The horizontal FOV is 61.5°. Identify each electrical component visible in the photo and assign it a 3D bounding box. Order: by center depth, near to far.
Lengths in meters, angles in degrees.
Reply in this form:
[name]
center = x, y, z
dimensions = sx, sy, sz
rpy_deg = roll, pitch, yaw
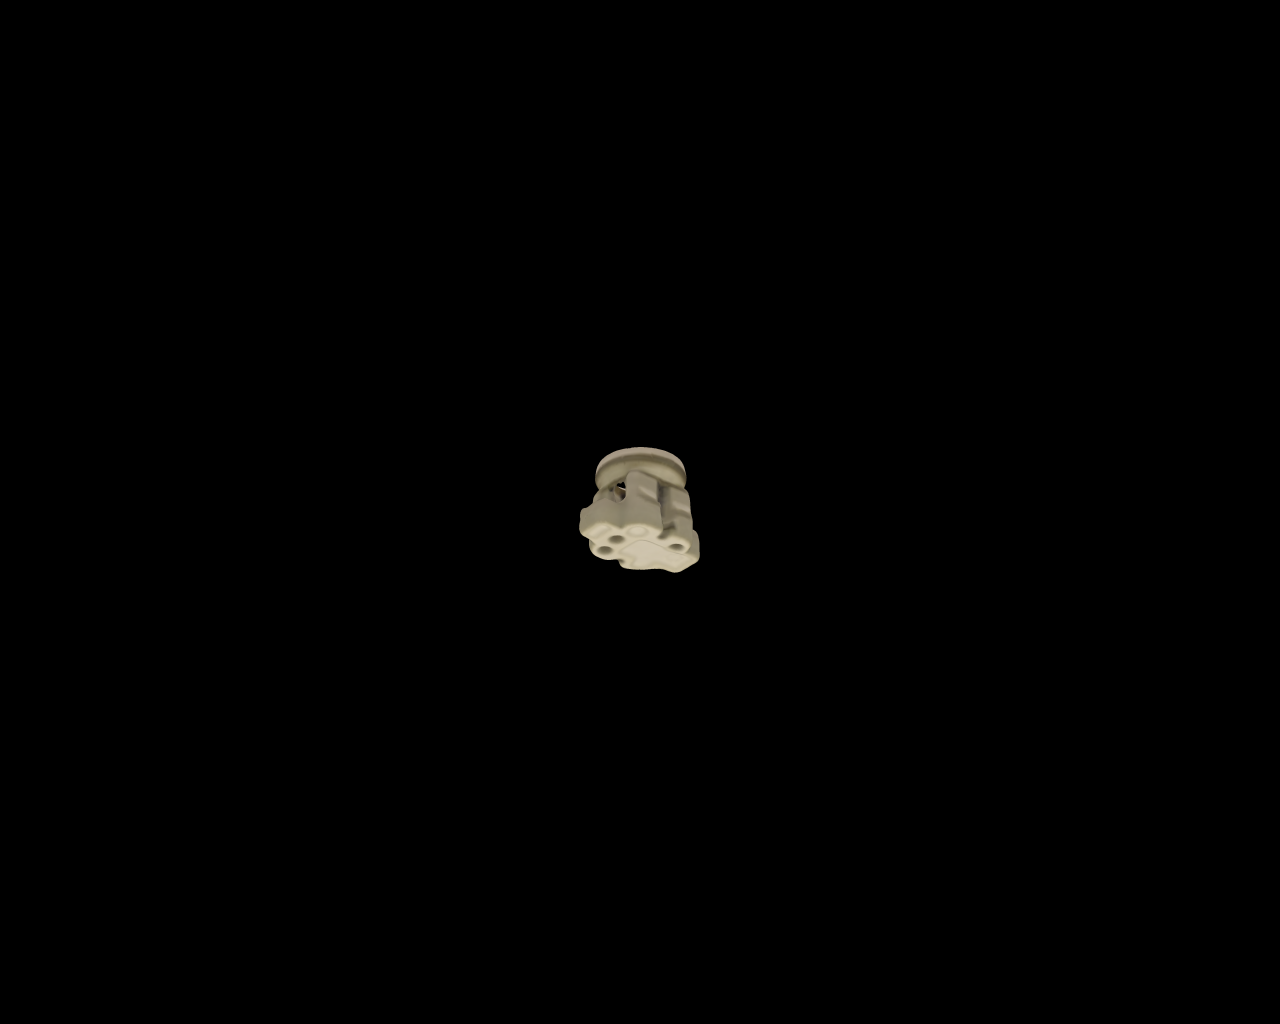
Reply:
[electrical component]
center = 0.001, -0.003, 0.650
dimensions = 0.078, 0.057, 0.058
rpy_deg = 22, -36, -34
